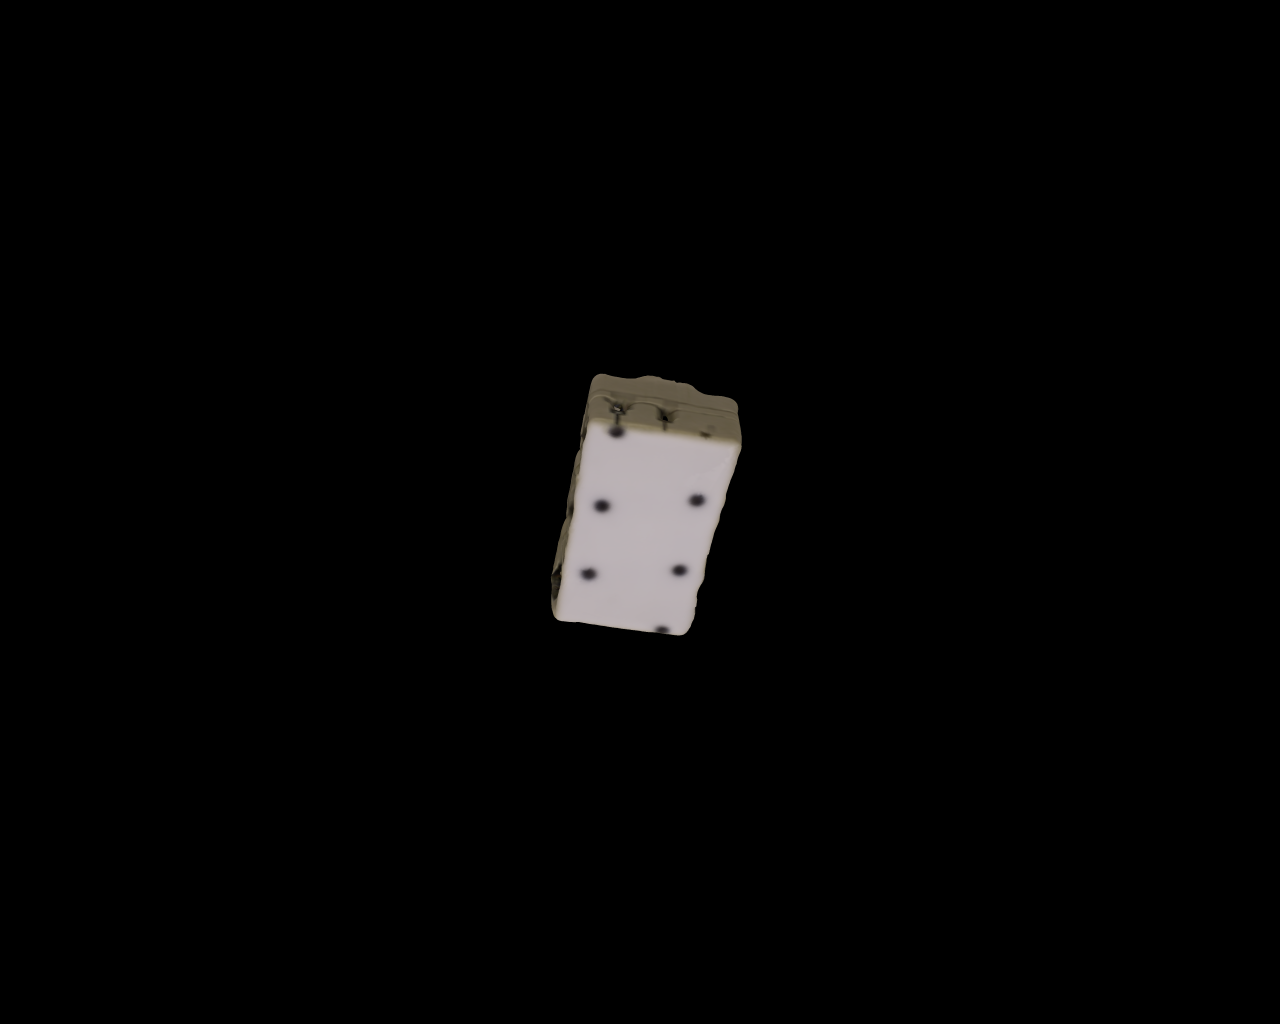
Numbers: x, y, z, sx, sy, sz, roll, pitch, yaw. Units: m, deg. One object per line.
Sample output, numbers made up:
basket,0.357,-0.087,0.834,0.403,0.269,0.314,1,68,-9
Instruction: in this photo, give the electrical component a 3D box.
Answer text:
electrical component,0.001,-0.003,0.650,0.089,0.150,0.062,9,36,-7
